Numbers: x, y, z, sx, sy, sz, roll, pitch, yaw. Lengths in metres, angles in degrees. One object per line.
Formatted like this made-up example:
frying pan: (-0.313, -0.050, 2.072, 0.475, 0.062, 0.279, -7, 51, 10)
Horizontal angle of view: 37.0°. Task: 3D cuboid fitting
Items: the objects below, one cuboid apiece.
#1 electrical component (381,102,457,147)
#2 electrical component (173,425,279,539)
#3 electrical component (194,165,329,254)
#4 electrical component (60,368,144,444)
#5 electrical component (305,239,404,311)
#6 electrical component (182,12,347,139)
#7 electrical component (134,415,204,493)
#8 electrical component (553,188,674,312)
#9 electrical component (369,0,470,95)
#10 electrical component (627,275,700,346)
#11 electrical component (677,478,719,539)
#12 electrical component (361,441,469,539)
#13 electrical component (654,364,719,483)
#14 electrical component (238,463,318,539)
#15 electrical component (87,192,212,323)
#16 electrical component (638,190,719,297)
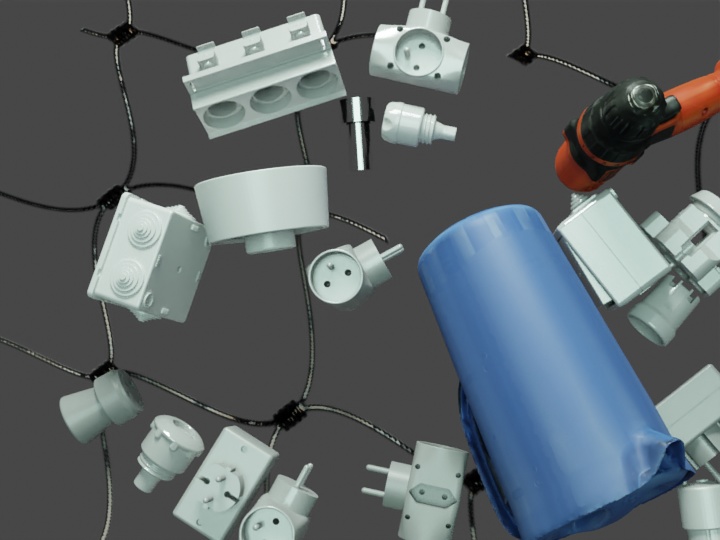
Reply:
electrical component: (0.050, -0.119, 0.903, 0.061, 0.035, 0.035, 12, 85, 4)
electrical component: (-0.111, 0.173, 0.865, 0.047, 0.075, 0.083, 31, 88, 8)
electrical component: (-0.076, -0.045, 0.872, 0.108, 0.108, 0.060, -9, 89, 4)
electrical component: (-0.215, 0.113, 0.897, 0.055, 0.045, 0.045, -29, 82, 1)
electrical component: (0.000, 0.000, 0.873, 0.079, 0.077, 0.044, -29, 82, 2)
electrical component: (-0.081, -0.164, 0.903, 0.121, 0.078, 0.063, -17, 61, 3)
electrical component: (-0.163, 0.155, 0.889, 0.048, 0.048, 0.062, 36, 95, 8)
electrical component: (0.194, -0.018, 0.865, 0.061, 0.061, 0.096, -37, 82, 1)
electrical component: (0.055, -0.194, 0.905, 0.077, 0.044, 0.079, 14, 86, 7)
electrical component: (0.245, 0.032, 0.867, 0.040, 0.040, 0.046, 42, 83, 8)
electrical component: (0.274, 0.200, 0.845, 0.040, 0.040, 0.078, -7, 83, 4)
electrical component: (0.042, 0.176, 0.867, 0.079, 0.043, 0.077, 11, 85, 6)
electrical component: (0.266, 0.131, 0.844, 0.083, 0.047, 0.075, -38, 72, 0)
electrical component: (-0.059, 0.190, 0.858, 0.043, 0.077, 0.079, 28, 87, 8)
electrical component: (-0.167, -0.007, 0.879, 0.048, 0.100, 0.099, 17, 86, 20)
electrical component: (0.272, -0.026, 0.861, 0.057, 0.058, 0.078, -43, 82, 3)
